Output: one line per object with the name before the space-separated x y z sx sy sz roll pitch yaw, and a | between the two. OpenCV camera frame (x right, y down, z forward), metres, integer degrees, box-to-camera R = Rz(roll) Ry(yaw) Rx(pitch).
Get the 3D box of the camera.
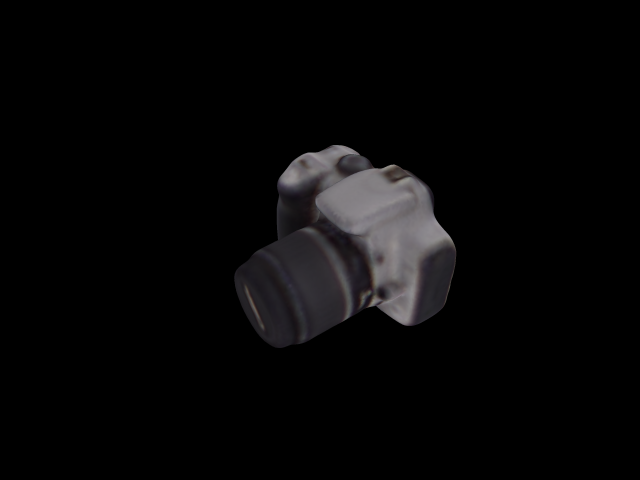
camera | 0.004 0.001 0.400 0.137 0.101 0.142 -26 49 -25
